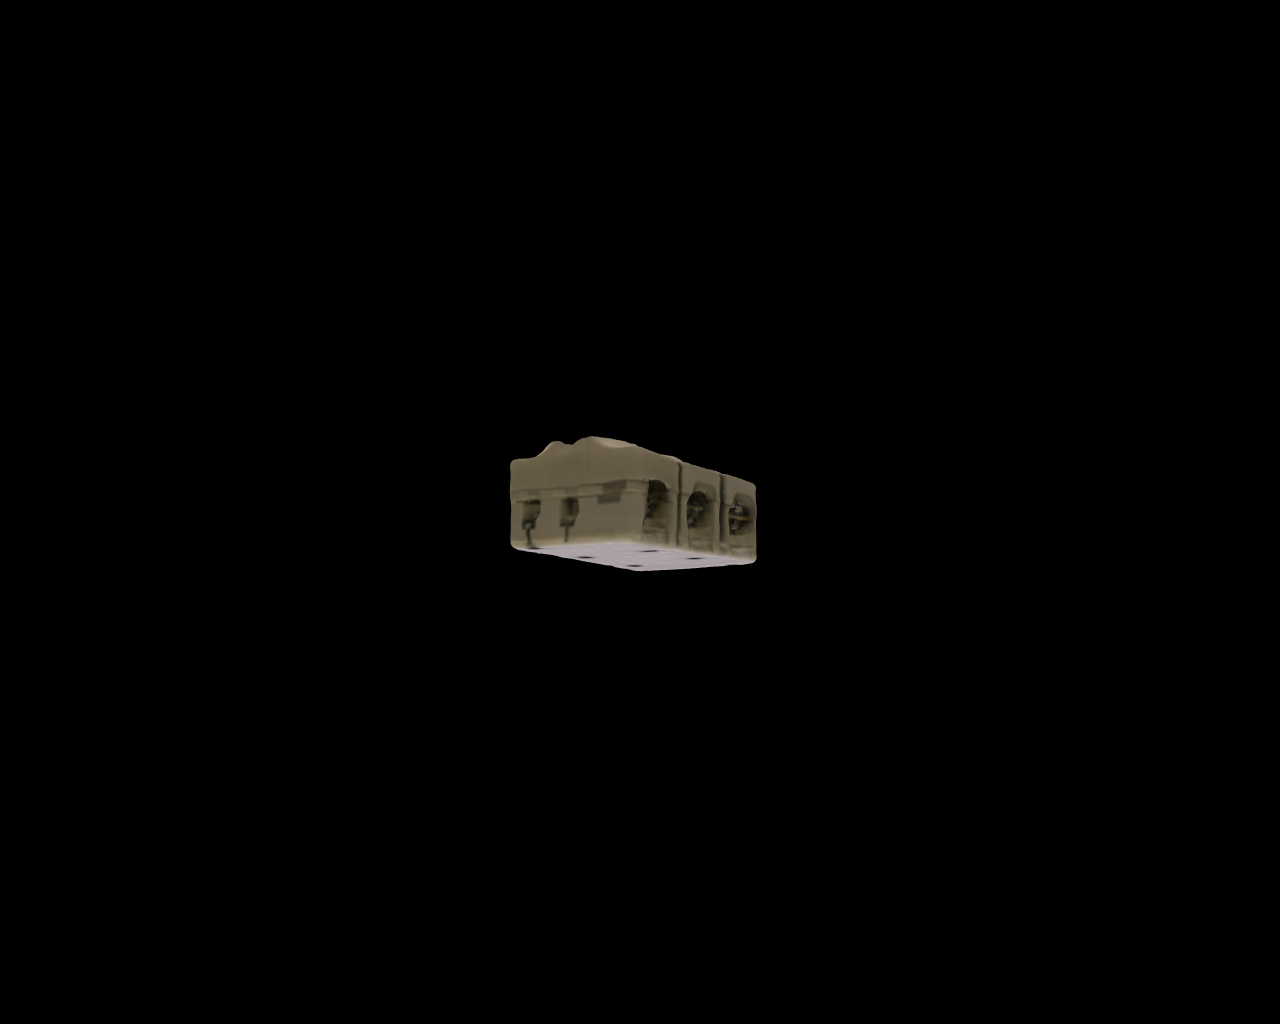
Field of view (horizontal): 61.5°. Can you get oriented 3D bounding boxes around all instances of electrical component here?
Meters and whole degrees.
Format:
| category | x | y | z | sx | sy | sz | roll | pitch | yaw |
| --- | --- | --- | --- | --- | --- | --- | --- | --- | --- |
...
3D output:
| category | x | y | z | sx | sy | sz | roll | pitch | yaw |
| --- | --- | --- | --- | --- | --- | --- | --- | --- | --- |
| electrical component | 0.001 | -0.003 | 0.650 | 0.089 | 0.061 | 0.150 | -6 | -11 | 31 |
